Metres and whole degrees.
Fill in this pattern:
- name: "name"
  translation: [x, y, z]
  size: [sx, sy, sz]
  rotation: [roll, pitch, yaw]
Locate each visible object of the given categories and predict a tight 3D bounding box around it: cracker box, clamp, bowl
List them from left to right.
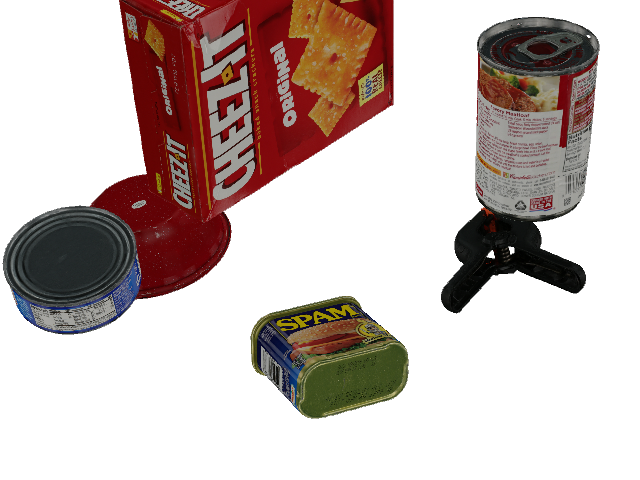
- name: "bowl"
  translation: [-0.171, -0.016, 1.037]
  size: [0.162, 0.055, 0.162]
  rotation: [-6, 40, 5]
- name: "cracker box"
  translation: [-0.035, -0.135, 0.789]
  size: [0.072, 0.164, 0.213]
  rotation: [29, 49, 33]
- name: "clamp"
  translation: [0.172, 0.013, 0.954]
  size: [0.120, 0.039, 0.171]
  rotation: [-1, 27, 11]

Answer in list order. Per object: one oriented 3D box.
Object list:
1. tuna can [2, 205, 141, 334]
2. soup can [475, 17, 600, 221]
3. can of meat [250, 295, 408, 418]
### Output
- name: "tuna can"
  translation: [-0.161, 0.019, 0.699]
  size: [0.086, 0.086, 0.034]
  rotation: [0, -42, 1]
- name: "soup can"
  translation: [0.126, -0.070, 0.629]
  size: [0.068, 0.102, 0.068]
  rotation: [-3, 37, 2]
- name: "can of meat"
  translation: [0.008, 0.092, 0.845]
  size: [0.101, 0.057, 0.084]
  rotation: [-12, 27, -25]
